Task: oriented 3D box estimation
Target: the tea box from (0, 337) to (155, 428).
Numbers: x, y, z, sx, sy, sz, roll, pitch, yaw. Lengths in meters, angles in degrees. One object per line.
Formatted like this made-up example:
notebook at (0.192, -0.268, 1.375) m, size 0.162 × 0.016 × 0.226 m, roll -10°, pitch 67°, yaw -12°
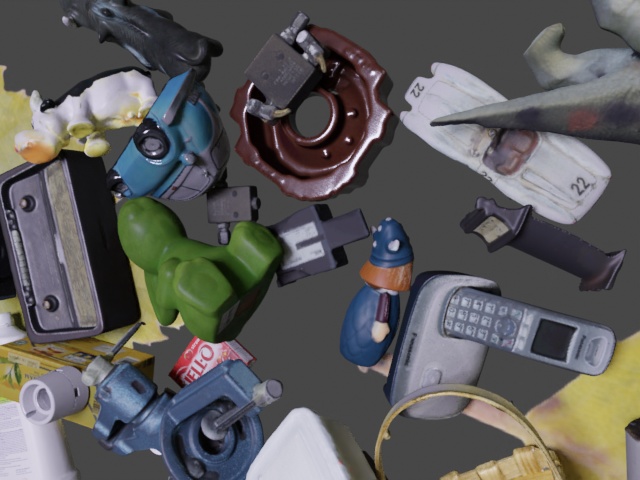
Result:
tea box at (-0.308, 0.170, 0.678) m, size 0.170 × 0.098 × 0.068 m, roll 9°, pitch 97°, yaw 21°

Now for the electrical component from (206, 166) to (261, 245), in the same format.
electrical component at (-0.099, -0.041, 0.623) m, size 0.063 × 0.021 × 0.094 m, roll -3°, pitch 92°, yaw 21°

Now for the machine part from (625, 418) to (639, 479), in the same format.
machine part at (0.310, 0.246, 0.462) m, size 0.079 × 0.079 × 0.243 m, roll -2°, pitch 92°, yaw 21°

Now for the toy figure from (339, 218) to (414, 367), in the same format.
toy figure at (0.061, 0.052, 0.550) m, size 0.064 × 0.058 × 0.154 m, roll 28°, pitch 108°, yaw 39°

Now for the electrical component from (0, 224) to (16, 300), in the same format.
electrical component at (-0.438, 0.014, 0.705) m, size 0.058 × 0.115 × 0.134 m, roll 0°, pitch 94°, yaw 25°

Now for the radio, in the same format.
radio at (-0.324, 0.011, 0.683) m, size 0.131 × 0.073 × 0.229 m, roll -14°, pitch 88°, yaw 20°

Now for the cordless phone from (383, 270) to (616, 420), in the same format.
cordless phone at (0.164, 0.113, 0.506) m, size 0.184 × 0.088 × 0.146 m, roll 15°, pitch 99°, yaw 14°

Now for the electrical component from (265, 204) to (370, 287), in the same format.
electrical component at (-0.001, -0.002, 0.576) m, size 0.119 × 0.048 × 0.075 m, roll -24°, pitch 86°, yaw 20°

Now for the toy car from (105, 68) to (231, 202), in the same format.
toy car at (-0.153, -0.092, 0.579) m, size 0.103 × 0.109 × 0.161 m, roll 32°, pitch 130°, yaw -20°

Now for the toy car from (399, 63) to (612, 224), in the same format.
toy car at (0.167, -0.092, 0.501) m, size 0.202 × 0.056 × 0.073 m, roll 37°, pitch 106°, yaw 14°

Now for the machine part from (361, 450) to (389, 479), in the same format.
machine part at (0.004, 0.343, 0.580) m, size 0.201 × 0.087 × 0.201 m, roll -39°, pitch 82°, yaw 18°

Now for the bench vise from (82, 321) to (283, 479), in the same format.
bench vise at (-0.131, 0.174, 0.554) m, size 0.223 × 0.129 × 0.240 m, roll 51°, pitch 129°, yaw -1°

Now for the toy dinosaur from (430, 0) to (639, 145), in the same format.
toy dinosaur at (0.303, -0.149, 0.408) m, size 0.405 × 0.131 × 0.192 m, roll -38°, pitch 79°, yaw 20°

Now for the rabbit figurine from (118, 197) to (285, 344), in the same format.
rabbit figurine at (-0.140, 0.022, 0.578) m, size 0.170 × 0.121 × 0.159 m, roll 37°, pitch 146°, yaw 13°

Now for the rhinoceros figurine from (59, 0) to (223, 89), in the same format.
rhinoceros figurine at (-0.202, -0.229, 0.601) m, size 0.190 × 0.112 × 0.073 m, roll 31°, pitch 107°, yaw 8°

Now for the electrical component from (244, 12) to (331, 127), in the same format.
electrical component at (-0.033, -0.161, 0.520) m, size 0.102 × 0.045 × 0.078 m, roll -43°, pitch 78°, yaw 16°

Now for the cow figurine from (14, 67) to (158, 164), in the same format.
cow figurine at (-0.270, -0.150, 0.622) m, size 0.167 × 0.068 × 0.098 m, roll -19°, pitch 68°, yaw -15°

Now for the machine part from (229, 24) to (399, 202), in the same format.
machine part at (-0.006, -0.129, 0.564) m, size 0.180 × 0.056 × 0.179 m, roll 1°, pitch 93°, yaw 21°

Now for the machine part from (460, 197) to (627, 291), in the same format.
machine part at (0.200, 0.003, 0.492) m, size 0.139 × 0.084 × 0.039 m, roll 25°, pitch 72°, yaw 8°
